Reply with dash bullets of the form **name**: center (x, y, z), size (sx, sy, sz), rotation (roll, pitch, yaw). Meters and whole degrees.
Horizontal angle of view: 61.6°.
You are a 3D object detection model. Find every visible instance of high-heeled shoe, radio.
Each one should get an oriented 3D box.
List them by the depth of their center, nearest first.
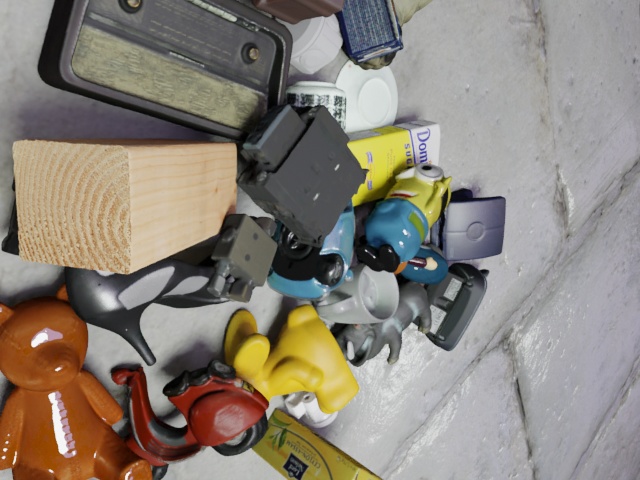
- **radio**: center (-0.137, -0.182, 0.529), size (0.229, 0.073, 0.131), rotation (10, 95, -44)
- **high-heeled shoe**: center (-0.146, 0.016, 0.559), size (0.249, 0.086, 0.145), rotation (-50, 126, -49)

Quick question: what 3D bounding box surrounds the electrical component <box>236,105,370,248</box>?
- **electrical component**: center (-0.020, -0.075, 0.569), size (0.134, 0.058, 0.115), rotation (45, 67, -36)

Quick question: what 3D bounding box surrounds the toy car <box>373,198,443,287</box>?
- **toy car**: center (0.142, 0.005, 0.853), size (0.089, 0.053, 0.201), rotation (-52, 129, -24)

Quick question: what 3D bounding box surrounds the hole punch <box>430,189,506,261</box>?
- **hole punch**: center (0.254, -0.024, 0.925), size (0.116, 0.092, 0.142), rotation (-17, 116, -35)

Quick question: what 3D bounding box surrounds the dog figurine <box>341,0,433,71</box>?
- **dog figurine**: center (0.112, -0.318, 0.721), size (0.172, 0.121, 0.190), rotation (0, 116, -39)

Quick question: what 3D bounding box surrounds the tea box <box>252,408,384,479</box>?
- **tea box**: center (0.000, 0.304, 0.719), size (0.068, 0.170, 0.098), rotation (-56, 133, -15)

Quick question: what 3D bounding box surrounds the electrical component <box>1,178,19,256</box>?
- **electrical component**: center (-0.226, -0.019, 0.502), size (0.119, 0.048, 0.074), rotation (-9, 112, -71)

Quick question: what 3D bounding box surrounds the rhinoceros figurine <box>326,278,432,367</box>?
- **rhinoceros figurine**: center (0.088, 0.128, 0.806), size (0.190, 0.073, 0.111), rotation (-31, 132, -21)

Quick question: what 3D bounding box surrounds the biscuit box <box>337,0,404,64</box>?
- **biscuit box**: center (0.043, -0.314, 0.620), size (0.059, 0.063, 0.202), rotation (-29, 106, -72)

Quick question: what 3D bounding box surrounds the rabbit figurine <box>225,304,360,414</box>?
- **rabbit figurine**: center (-0.058, 0.168, 0.674), size (0.173, 0.122, 0.162), rotation (-31, 120, -11)

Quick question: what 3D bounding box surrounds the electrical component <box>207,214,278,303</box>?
- **electrical component**: center (-0.080, 0.017, 0.543), size (0.078, 0.045, 0.102), rotation (40, 56, -48)

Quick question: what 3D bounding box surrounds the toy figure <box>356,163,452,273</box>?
- **toy figure**: center (0.113, -0.029, 0.714), size (0.180, 0.082, 0.089), rotation (-56, 159, -32)

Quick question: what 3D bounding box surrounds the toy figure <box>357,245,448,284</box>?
- **toy figure**: center (0.118, 0.028, 0.782), size (0.154, 0.064, 0.058), rotation (17, 48, -31)

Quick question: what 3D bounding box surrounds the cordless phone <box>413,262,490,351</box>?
- **cordless phone**: center (0.247, 0.109, 0.957), size (0.184, 0.089, 0.146), rotation (-3, 121, -62)

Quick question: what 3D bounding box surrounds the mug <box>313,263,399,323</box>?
- **mug**: center (0.035, 0.081, 0.727), size (0.109, 0.107, 0.080), rotation (-28, 98, -44)

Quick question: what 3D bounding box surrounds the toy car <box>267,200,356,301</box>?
- **toy car**: center (-0.001, -0.002, 0.690), size (0.103, 0.109, 0.161), rotation (19, 80, -61)

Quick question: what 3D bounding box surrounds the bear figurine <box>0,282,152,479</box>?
- **bear figurine**: center (-0.236, 0.145, 0.491), size (0.120, 0.132, 0.195), rotation (-13, 116, -39)

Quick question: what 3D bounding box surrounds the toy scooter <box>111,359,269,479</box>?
- **toy scooter**: center (-0.155, 0.184, 0.590), size (0.184, 0.075, 0.135), rotation (-22, 101, 0)

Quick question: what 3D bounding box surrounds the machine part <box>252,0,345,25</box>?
- **machine part**: center (-0.014, -0.312, 0.545), size (0.056, 0.180, 0.179), rotation (7, 97, -41)
